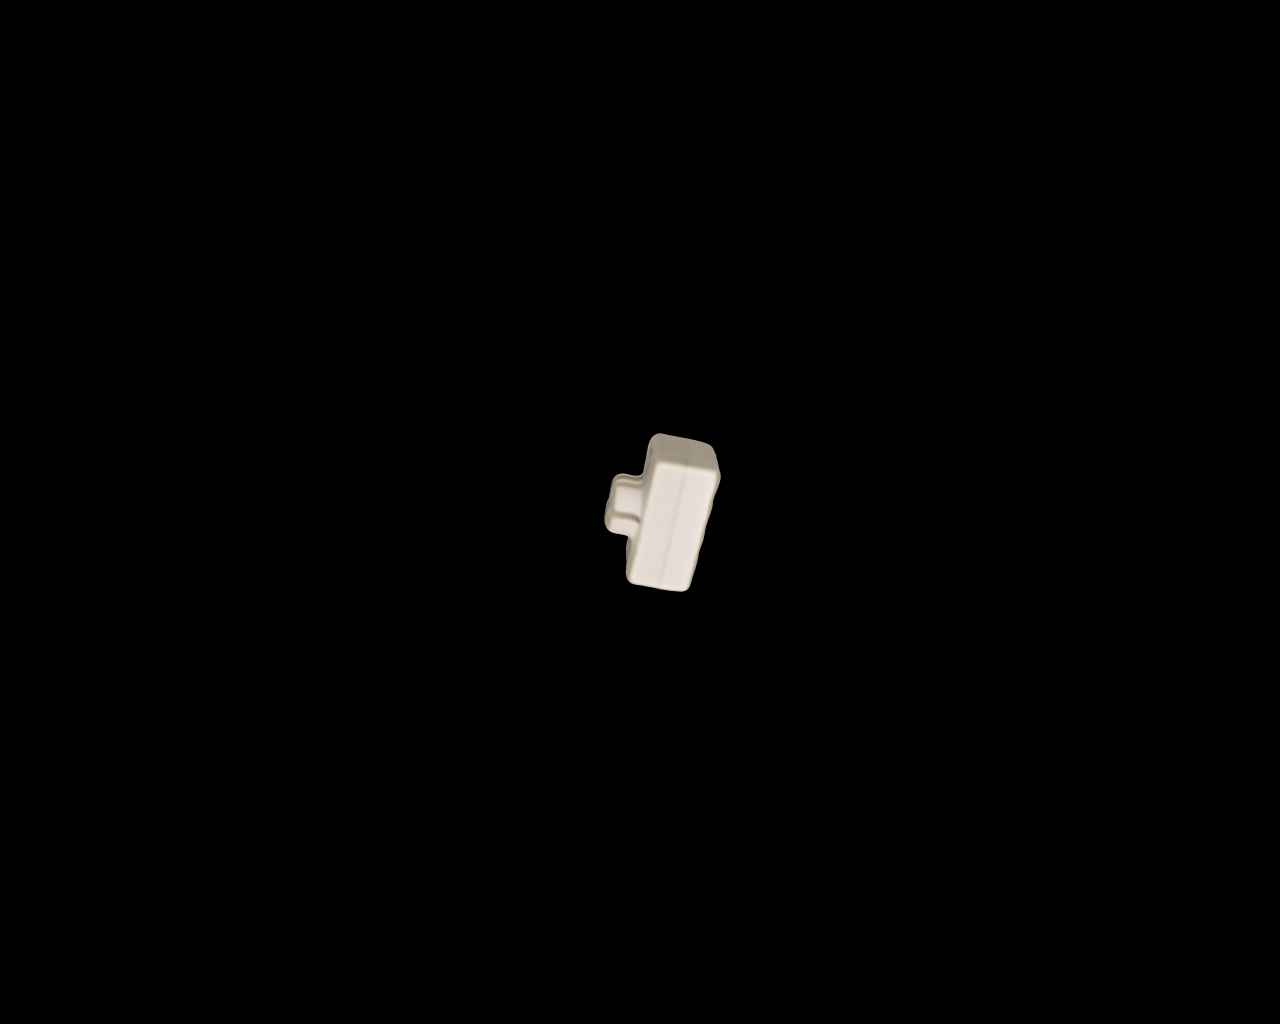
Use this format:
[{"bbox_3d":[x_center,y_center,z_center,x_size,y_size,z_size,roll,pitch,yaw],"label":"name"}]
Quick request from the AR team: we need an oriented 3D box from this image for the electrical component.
[{"bbox_3d":[0.001,-0.003,0.650,0.076,0.083,0.047,11,24,-5],"label":"electrical component"}]
